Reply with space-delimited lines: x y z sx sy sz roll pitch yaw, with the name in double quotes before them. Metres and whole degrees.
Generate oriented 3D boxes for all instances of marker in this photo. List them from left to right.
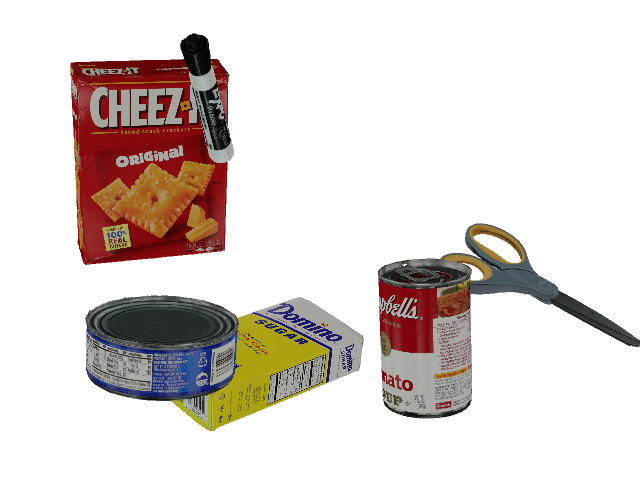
"marker" -0.078 -0.098 0.743 0.020 0.020 0.121 0 -34 6

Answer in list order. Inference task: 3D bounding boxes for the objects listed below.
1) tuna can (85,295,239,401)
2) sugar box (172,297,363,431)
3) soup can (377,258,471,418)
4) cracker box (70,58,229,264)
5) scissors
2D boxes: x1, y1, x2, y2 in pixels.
"tuna can" -0.090 0.060 0.605 0.086 0.034 0.086 4 14 -1
"sugar box" -0.056 0.106 0.964 0.175 0.048 0.093 -20 36 -38
"soup can" 0.077 0.071 0.783 0.068 0.102 0.068 -2 14 0
"cracker box" -0.186 -0.086 1.175 0.164 0.214 0.072 -5 26 -18
"scissors" 0.183 0.049 0.959 0.096 0.016 0.202 -23 44 -19
